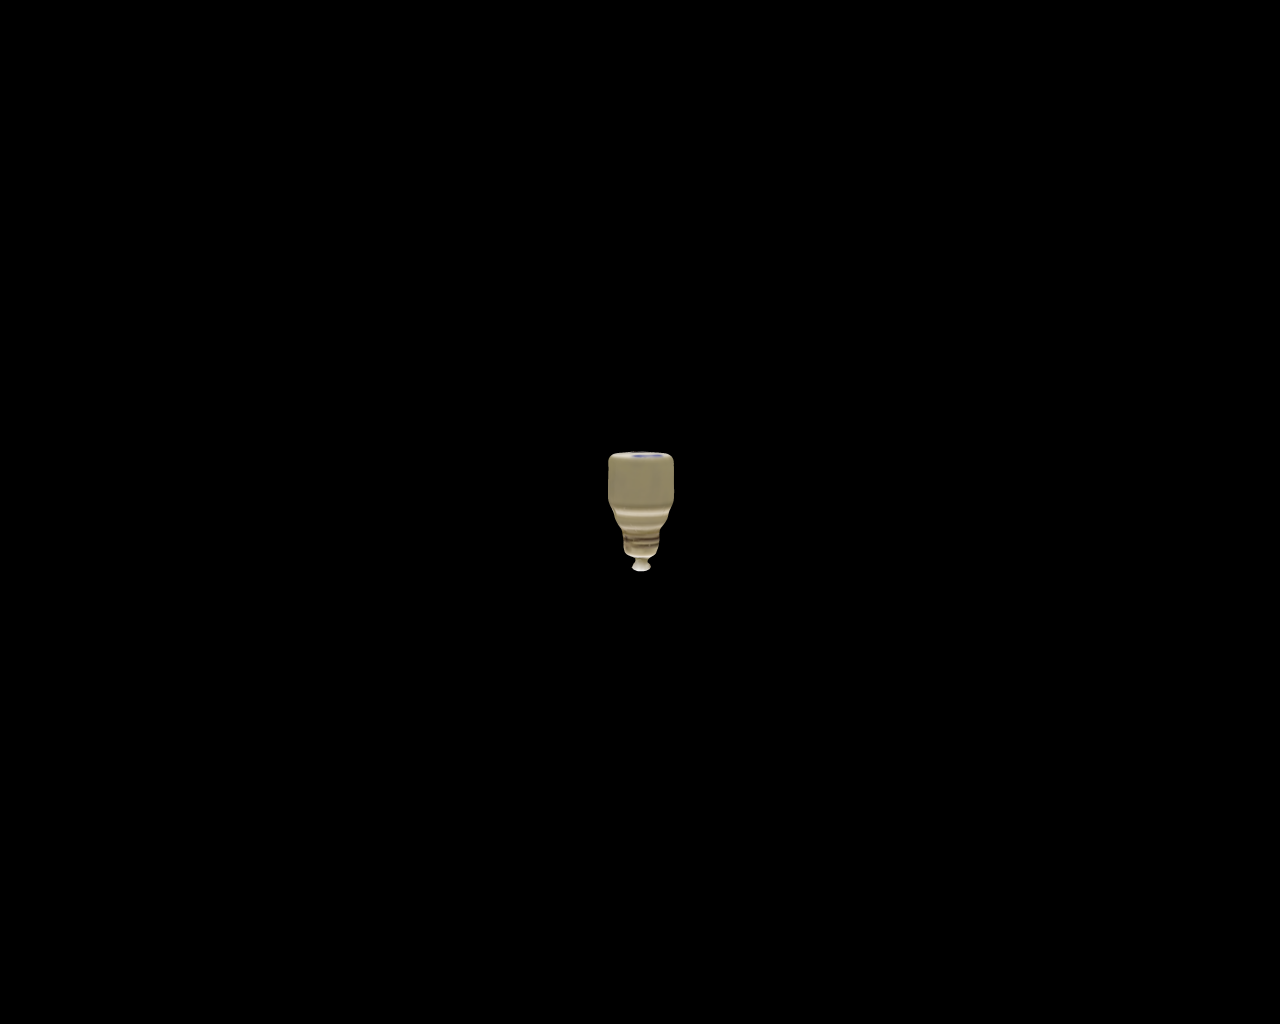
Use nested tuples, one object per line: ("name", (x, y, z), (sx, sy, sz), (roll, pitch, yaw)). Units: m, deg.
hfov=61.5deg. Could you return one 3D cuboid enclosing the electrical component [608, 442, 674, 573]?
("electrical component", (0.001, -0.003, 0.650), (0.040, 0.078, 0.040), (0, 7, 0))
